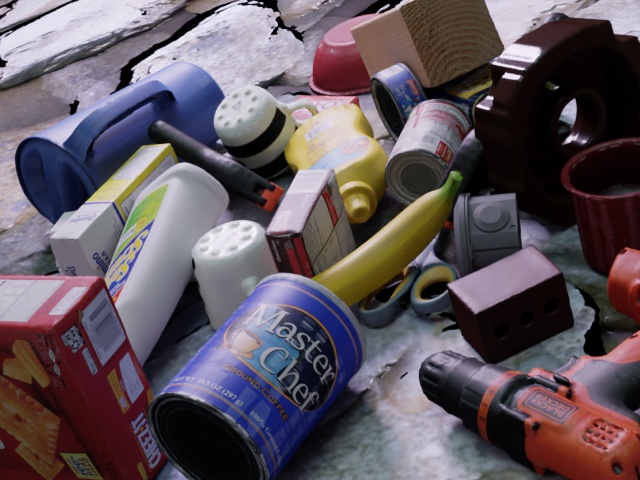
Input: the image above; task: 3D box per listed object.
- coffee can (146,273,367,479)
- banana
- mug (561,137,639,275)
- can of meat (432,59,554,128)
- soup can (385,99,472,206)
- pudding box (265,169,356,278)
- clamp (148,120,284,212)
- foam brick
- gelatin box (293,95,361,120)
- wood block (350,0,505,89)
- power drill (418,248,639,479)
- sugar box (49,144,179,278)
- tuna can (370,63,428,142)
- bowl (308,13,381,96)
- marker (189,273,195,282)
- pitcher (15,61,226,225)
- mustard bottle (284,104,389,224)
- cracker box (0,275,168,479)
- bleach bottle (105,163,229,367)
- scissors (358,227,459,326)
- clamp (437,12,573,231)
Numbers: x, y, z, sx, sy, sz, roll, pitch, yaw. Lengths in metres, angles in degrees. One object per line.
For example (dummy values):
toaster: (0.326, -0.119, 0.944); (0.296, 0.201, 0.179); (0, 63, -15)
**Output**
coffee can: (-0.043, 0.106, 0.780); (0.103, 0.103, 0.140); (5, 37, 35)
banana: (0.040, 0.015, 0.893); (0.197, 0.069, 0.037); (-39, 56, -10)
mug: (0.250, -0.020, 0.842); (0.093, 0.081, 0.117); (-26, 30, -13)
can of meat: (0.180, -0.148, 1.123); (0.102, 0.057, 0.084); (-29, 29, -18)
soup can: (0.107, -0.085, 1.047); (0.069, 0.068, 0.102); (-4, 33, 24)
pudding box: (-0.006, 0.001, 0.946); (0.039, 0.090, 0.113); (-3, 32, 22)
clamp: (-0.107, -0.077, 1.125); (0.172, 0.120, 0.039); (26, 90, 50)
foam brick: (0.146, 0.050, 0.816); (0.078, 0.053, 0.051); (-25, 30, -9)
gelatin box: (-0.007, -0.140, 1.242); (0.089, 0.030, 0.073); (8, 39, 38)
wood block: (0.113, -0.221, 1.179); (0.090, 0.091, 0.206); (-27, 10, -9)
power drill: (0.184, 0.082, 0.737); (0.187, 0.057, 0.185); (-38, 38, -25)
sugar box: (-0.193, -0.013, 1.074); (0.048, 0.093, 0.176); (0, 34, 32)
tuna can: (0.087, -0.143, 1.138); (0.033, 0.086, 0.086); (-26, 30, -9)
bowl: (0.055, -0.244, 1.355); (0.162, 0.055, 0.162); (-15, 30, 8)
marker: (-0.076, 0.022, 1.022); (0.121, 0.020, 0.020); (-10, 31, 14)
pitcher: (-0.212, -0.115, 1.212); (0.149, 0.145, 0.242); (5, 34, 40)
mustard bottle: (0.022, -0.069, 1.075); (0.096, 0.058, 0.192); (-32, 29, 7)
cracker box: (-0.236, 0.111, 0.820); (0.214, 0.164, 0.072); (-1, 32, 28)
bleach bottle: (-0.158, 0.047, 0.948); (0.103, 0.068, 0.250); (-33, 29, 38)
scissors: (0.107, 0.011, 0.934); (0.096, 0.016, 0.201); (2, 35, 43)
clamp: (0.169, -0.096, 0.966); (0.036, 0.164, 0.209); (31, 62, 31)
